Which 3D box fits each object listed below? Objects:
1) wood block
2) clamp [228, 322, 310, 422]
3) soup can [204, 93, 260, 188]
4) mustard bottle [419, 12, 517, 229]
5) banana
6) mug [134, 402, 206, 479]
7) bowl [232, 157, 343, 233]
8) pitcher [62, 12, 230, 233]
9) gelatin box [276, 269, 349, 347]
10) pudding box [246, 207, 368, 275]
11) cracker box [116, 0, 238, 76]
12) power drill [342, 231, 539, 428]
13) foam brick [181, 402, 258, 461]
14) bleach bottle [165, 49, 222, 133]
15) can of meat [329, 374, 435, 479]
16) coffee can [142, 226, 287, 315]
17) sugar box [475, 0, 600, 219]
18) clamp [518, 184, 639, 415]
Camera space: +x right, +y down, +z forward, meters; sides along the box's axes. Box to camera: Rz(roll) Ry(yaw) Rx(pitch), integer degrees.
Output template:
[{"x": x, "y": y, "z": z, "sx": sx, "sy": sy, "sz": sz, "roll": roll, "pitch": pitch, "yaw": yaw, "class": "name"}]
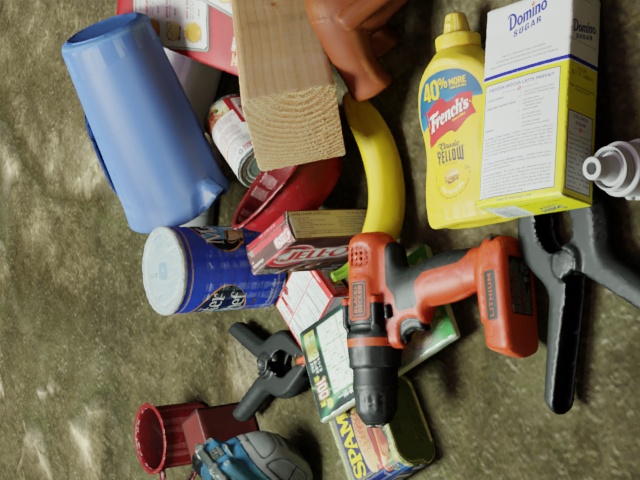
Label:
[{"x": -0.035, "y": -0.177, "z": 1.087, "sx": 0.091, "sy": 0.090, "sz": 0.206, "roll": 77, "pitch": -178, "yaw": -45, "class": "wood block"}, {"x": -0.057, "y": 0.159, "z": 1.257, "sx": 0.172, "sy": 0.039, "sz": 0.120, "roll": -3, "pitch": 90, "yaw": 55, "class": "clamp"}, {"x": -0.087, "y": -0.117, "z": 1.262, "sx": 0.102, "sy": 0.068, "sz": 0.069, "roll": 55, "pitch": 133, "yaw": 38, "class": "soup can"}, {"x": 0.131, "y": -0.109, "z": 0.957, "sx": 0.096, "sy": 0.058, "sz": 0.191, "roll": -12, "pitch": 81, "yaw": 53, "class": "mustard bottle"}, {"x": 0.052, "y": -0.054, "z": 1.068, "sx": 0.037, "sy": 0.069, "sz": 0.198, "roll": 134, "pitch": 141, "yaw": -75, "class": "banana"}, {"x": -0.189, "y": 0.271, "z": 1.413, "sx": 0.093, "sy": 0.081, "sz": 0.117, "roll": -15, "pitch": 79, "yaw": 54, "class": "mug"}, {"x": -0.025, "y": -0.062, "z": 1.146, "sx": 0.162, "sy": 0.055, "sz": 0.162, "roll": -49, "pitch": 14, "yaw": 17, "class": "bowl"}, {"x": -0.218, "y": -0.140, "z": 1.274, "sx": 0.145, "sy": 0.149, "sz": 0.243, "roll": -106, "pitch": -5, "yaw": -65, "class": "pitcher"}, {"x": -0.008, "y": 0.068, "z": 1.190, "sx": 0.073, "sy": 0.030, "sz": 0.089, "roll": 55, "pitch": 133, "yaw": 36, "class": "gelatin box"}, {"x": -0.007, "y": 0.001, "z": 1.112, "sx": 0.090, "sy": 0.113, "sz": 0.039, "roll": -38, "pitch": 64, "yaw": 50, "class": "pudding box"}, {"x": -0.130, "y": -0.298, "z": 1.251, "sx": 0.214, "sy": 0.072, "sz": 0.164, "roll": 24, "pitch": 113, "yaw": 27, "class": "cracker box"}, {"x": 0.101, "y": 0.074, "z": 0.961, "sx": 0.188, "sy": 0.057, "sz": 0.184, "roll": -10, "pitch": 78, "yaw": 39, "class": "power drill"}, {"x": -0.123, "y": 0.236, "z": 1.322, "sx": 0.053, "sy": 0.078, "sz": 0.051, "roll": -47, "pitch": 56, "yaw": 47, "class": "foam brick"}, {"x": -0.148, "y": -0.265, "z": 1.351, "sx": 0.103, "sy": 0.067, "sz": 0.251, "roll": 48, "pitch": 126, "yaw": 38, "class": "bleach bottle"}, {"x": 0.063, "y": 0.194, "z": 1.071, "sx": 0.084, "sy": 0.057, "sz": 0.102, "roll": -44, "pitch": 56, "yaw": 44, "class": "can of meat"}, {"x": -0.124, "y": 0.033, "z": 1.258, "sx": 0.103, "sy": 0.140, "sz": 0.103, "roll": 3, "pitch": 94, "yaw": 55, "class": "coffee can"}, {"x": 0.178, "y": -0.110, "z": 0.869, "sx": 0.094, "sy": 0.048, "sz": 0.176, "roll": -8, "pitch": 70, "yaw": 50, "class": "sugar box"}, {"x": 0.216, "y": 0.019, "z": 0.857, "sx": 0.165, "sy": 0.036, "sz": 0.210, "roll": -37, "pitch": 59, "yaw": 50, "class": "clamp"}]
